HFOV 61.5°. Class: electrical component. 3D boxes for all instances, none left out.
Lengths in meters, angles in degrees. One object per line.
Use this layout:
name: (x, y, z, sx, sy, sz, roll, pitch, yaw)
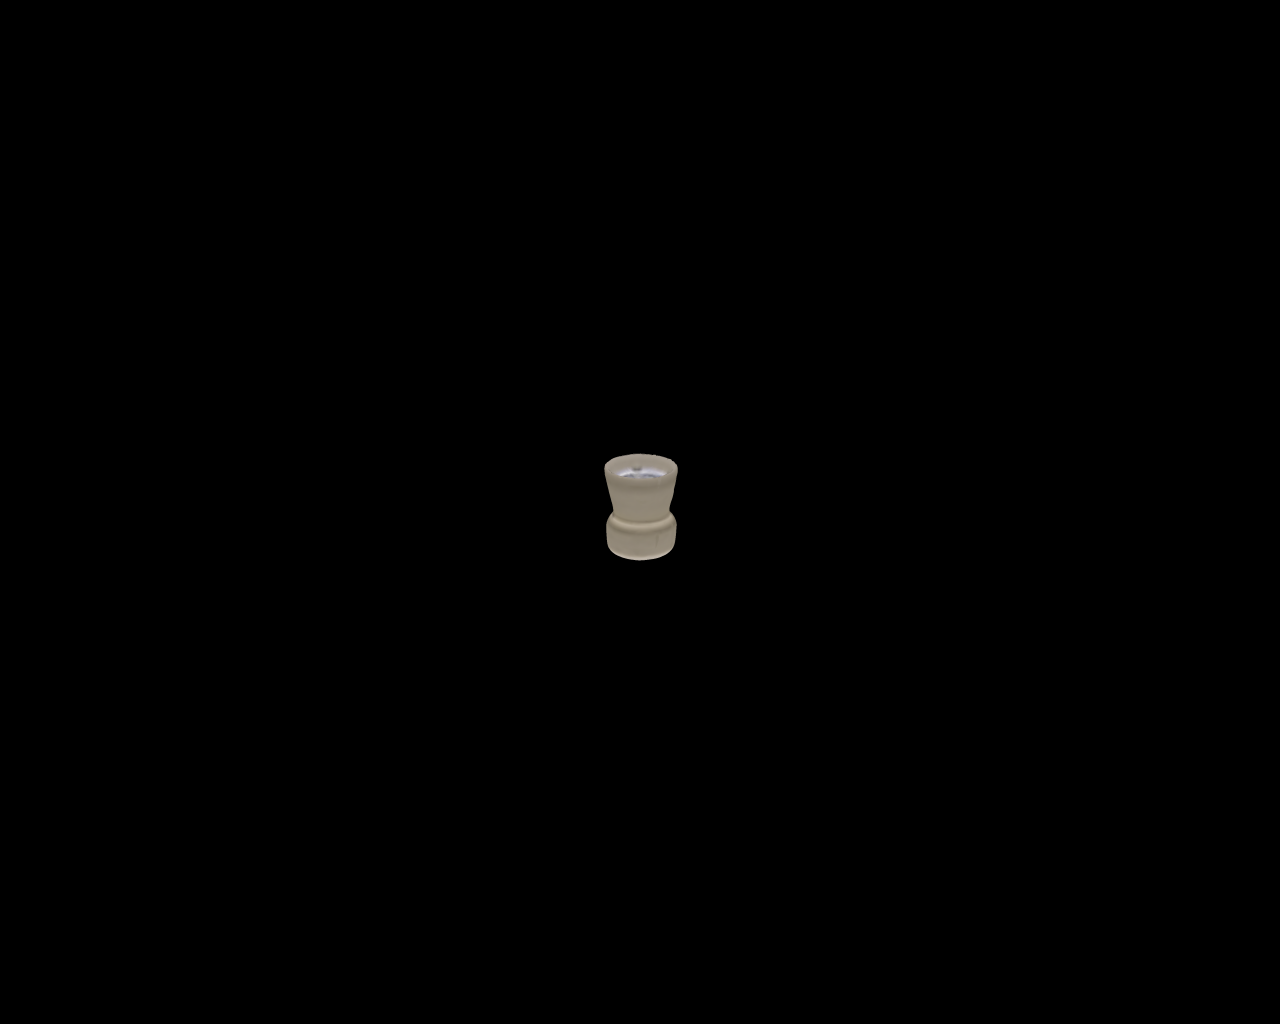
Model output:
electrical component: (0.001, -0.003, 0.650, 0.045, 0.055, 0.045, 0, 22, 0)
